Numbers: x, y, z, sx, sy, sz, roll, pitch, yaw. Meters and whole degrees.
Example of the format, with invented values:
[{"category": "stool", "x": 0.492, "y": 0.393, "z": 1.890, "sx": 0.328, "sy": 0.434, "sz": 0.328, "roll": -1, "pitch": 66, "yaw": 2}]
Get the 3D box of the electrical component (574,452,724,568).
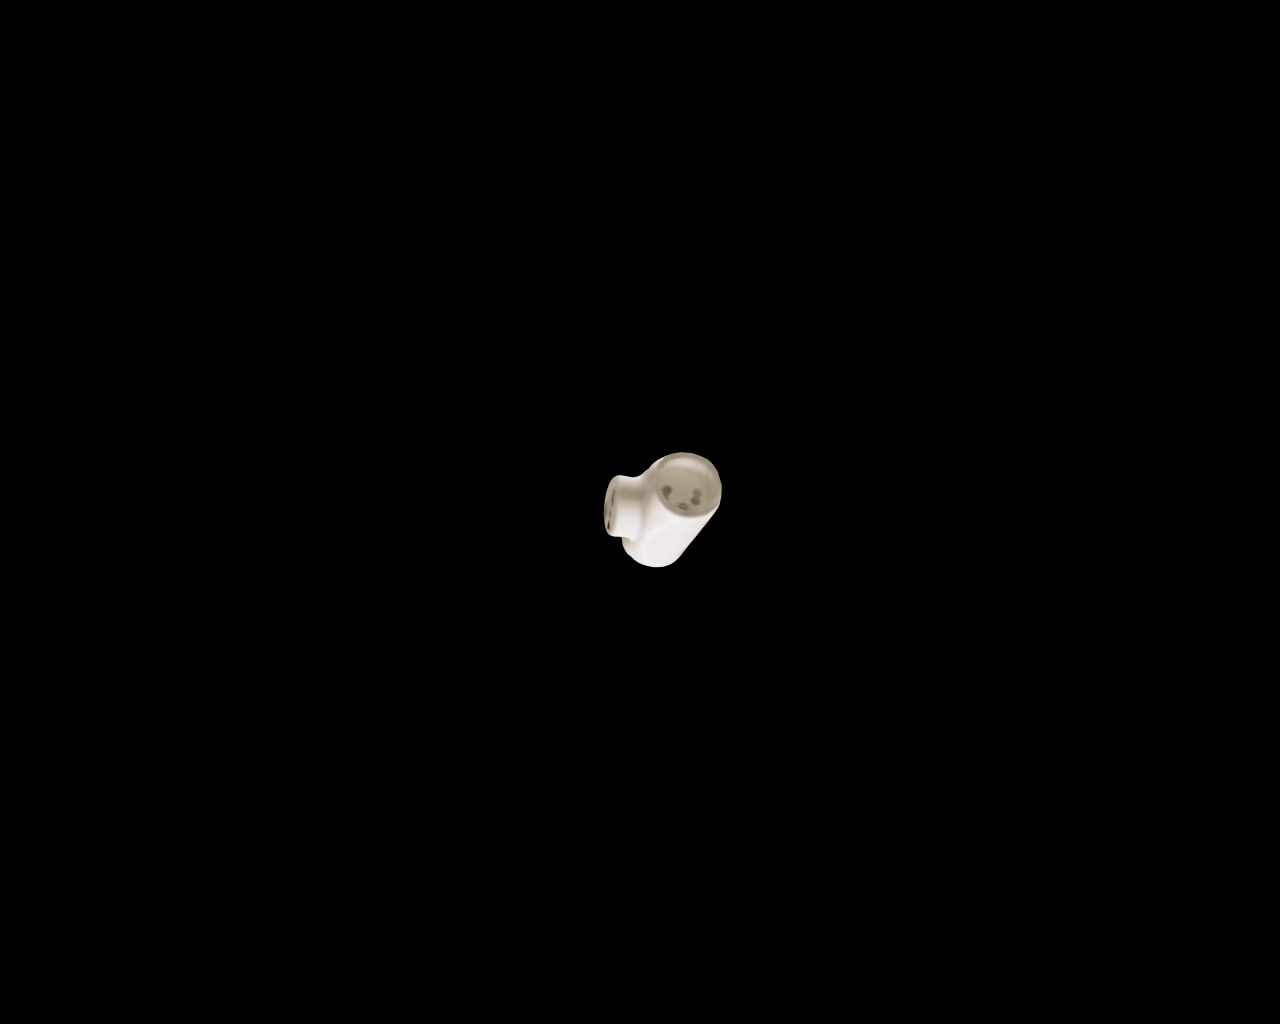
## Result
[{"category": "electrical component", "x": 0.001, "y": -0.003, "z": 0.650, "sx": 0.079, "sy": 0.044, "sz": 0.077, "roll": 7, "pitch": -27, "yaw": -14}]
